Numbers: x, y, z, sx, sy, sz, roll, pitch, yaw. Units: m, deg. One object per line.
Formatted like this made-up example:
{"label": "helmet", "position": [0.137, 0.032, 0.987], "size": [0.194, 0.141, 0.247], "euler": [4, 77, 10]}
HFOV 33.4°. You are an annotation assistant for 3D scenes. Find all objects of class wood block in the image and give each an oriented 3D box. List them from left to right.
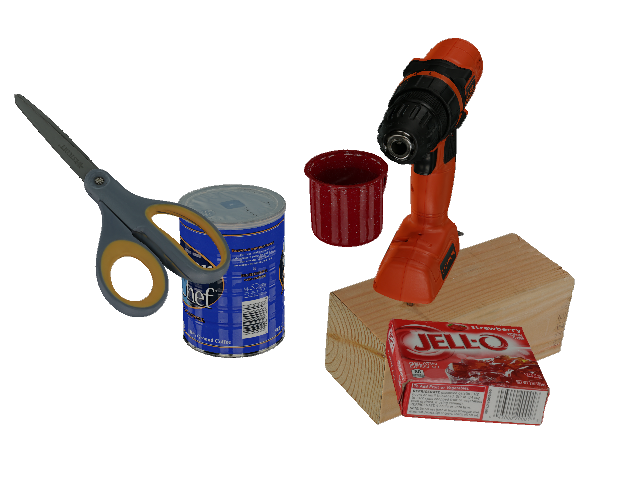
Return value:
{"label": "wood block", "position": [0.116, 0.074, 0.962], "size": [0.205, 0.090, 0.091], "euler": [-16, 38, -27]}

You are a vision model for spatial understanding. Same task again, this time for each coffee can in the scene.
{"label": "coffee can", "position": [-0.085, 0.028, 1.036], "size": [0.103, 0.140, 0.103], "euler": [1, 23, 0]}

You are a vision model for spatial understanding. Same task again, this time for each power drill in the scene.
{"label": "power drill", "position": [0.081, -0.047, 0.831], "size": [0.057, 0.188, 0.184], "euler": [15, 33, 16]}

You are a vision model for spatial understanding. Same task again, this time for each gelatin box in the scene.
{"label": "gelatin box", "position": [0.088, 0.079, 0.658], "size": [0.089, 0.030, 0.073], "euler": [5, 25, -6]}

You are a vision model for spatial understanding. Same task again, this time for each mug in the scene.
{"label": "mug", "position": [0.037, -0.051, 1.205], "size": [0.093, 0.081, 0.117], "euler": [19, 36, 32]}

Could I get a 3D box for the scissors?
{"label": "scissors", "position": [-0.155, -0.020, 0.717], "size": [0.202, 0.096, 0.016], "euler": [31, -29, 11]}
